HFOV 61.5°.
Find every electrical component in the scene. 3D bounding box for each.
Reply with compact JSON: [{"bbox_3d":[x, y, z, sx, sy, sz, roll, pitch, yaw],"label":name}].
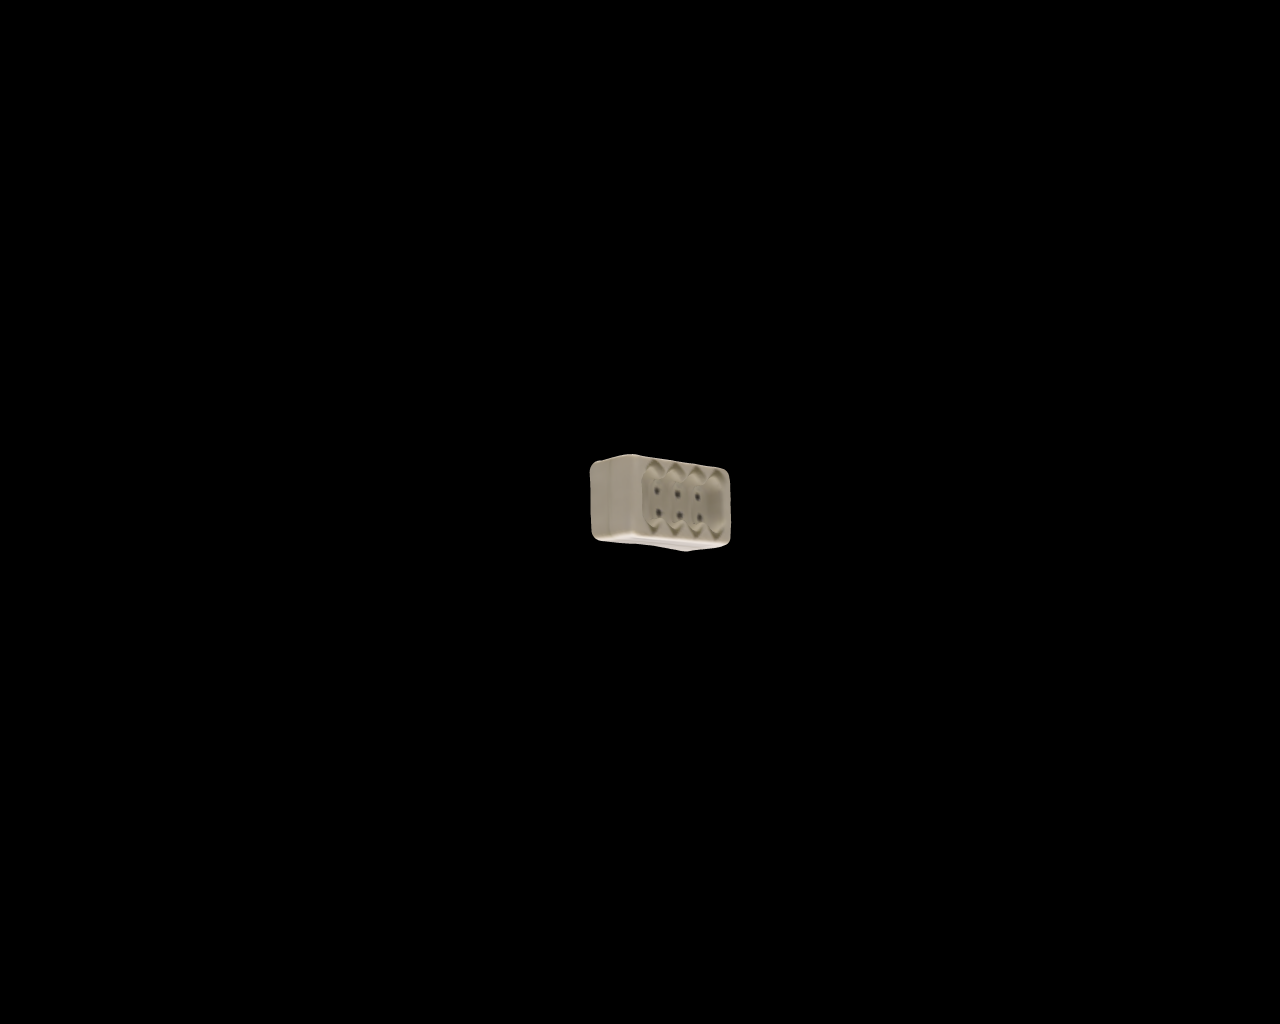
[{"bbox_3d":[0.001,-0.003,0.650,0.083,0.047,0.075,8,-11,-43],"label":"electrical component"}]
